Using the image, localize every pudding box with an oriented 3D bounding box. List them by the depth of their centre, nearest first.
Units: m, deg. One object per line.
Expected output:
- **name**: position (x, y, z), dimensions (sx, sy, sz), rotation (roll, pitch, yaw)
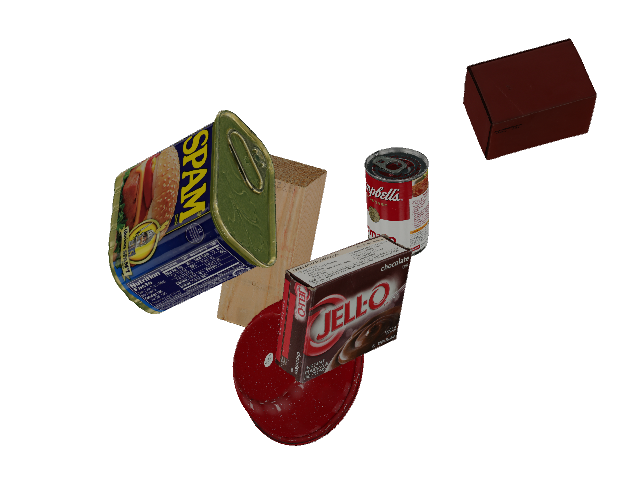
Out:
- **pudding box**: position (0.018, 0.053, 0.857), dimensions (0.113, 0.090, 0.039), rotation (-22, 42, -40)

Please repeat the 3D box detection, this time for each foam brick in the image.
- **foam brick**: position (0.147, -0.099, 0.752), dimensions (0.078, 0.051, 0.053), rotation (-15, -25, -3)

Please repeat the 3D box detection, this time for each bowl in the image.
- **bowl**: position (-0.036, 0.123, 1.078), dimensions (0.162, 0.162, 0.055), rotation (0, -15, 40)

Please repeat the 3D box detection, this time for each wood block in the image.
- **wood block**: position (-0.063, 0.005, 1.372), dimensions (0.090, 0.206, 0.090), rotation (16, 22, 13)

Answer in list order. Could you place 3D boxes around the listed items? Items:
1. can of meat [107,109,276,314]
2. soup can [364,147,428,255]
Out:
- **can of meat**: position (-0.076, -0.015, 0.632), dimensions (0.084, 0.102, 0.057), rotation (-26, -46, 23)
- **soup can**: position (0.083, -0.040, 1.155), dimensions (0.068, 0.102, 0.068), rotation (-3, 35, 2)
